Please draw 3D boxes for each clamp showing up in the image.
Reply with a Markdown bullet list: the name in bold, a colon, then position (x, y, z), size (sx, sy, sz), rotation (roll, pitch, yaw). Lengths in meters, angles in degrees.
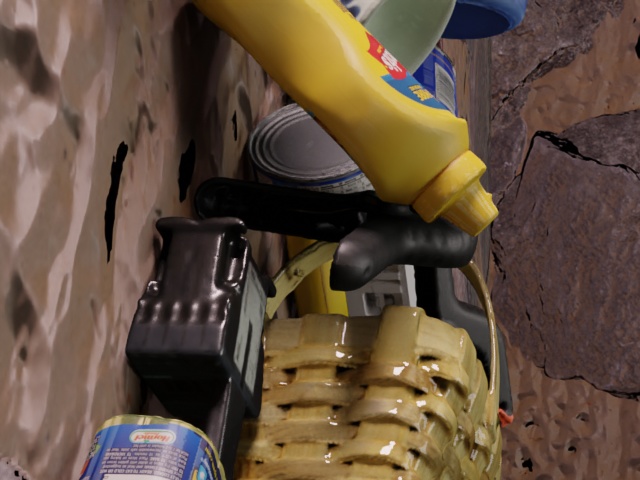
- **clamp**: position (0.081, 0.062, 0.761), size (0.209, 0.036, 0.164), rotation (39, 81, -33)
- **clamp**: position (0.032, -0.003, 0.559), size (0.171, 0.120, 0.039), rotation (-1, 115, -34)

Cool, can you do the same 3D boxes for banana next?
- **banana**: position (-0.003, 0.015, 0.751), size (0.069, 0.037, 0.198), rotation (-97, 179, -54)

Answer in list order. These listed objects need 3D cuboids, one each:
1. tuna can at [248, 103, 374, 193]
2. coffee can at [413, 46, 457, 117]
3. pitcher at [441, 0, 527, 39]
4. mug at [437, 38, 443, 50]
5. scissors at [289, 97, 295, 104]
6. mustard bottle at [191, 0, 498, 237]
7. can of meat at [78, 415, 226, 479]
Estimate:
- **tuna can**: position (0.001, -0.050, 0.650), size (0.086, 0.086, 0.034), rotation (-75, 161, -48)
- **coffee can**: position (0.056, -0.074, 0.821), size (0.103, 0.103, 0.140), rotation (73, 15, -51)
- **pitcher**: position (0.122, -0.281, 0.811), size (0.144, 0.149, 0.243), rotation (18, 77, -62)
- **mug**: position (0.061, -0.161, 0.916), size (0.117, 0.081, 0.093), rotation (37, 55, -73)
- **scissors**: position (-0.014, -0.137, 0.738), size (0.096, 0.016, 0.202), rotation (-75, 160, -53)
- **mustard bottle**: position (0.018, -0.076, 0.542), size (0.191, 0.058, 0.096), rotation (47, 12, 7)
- **can of meat**: position (-0.068, 0.132, 0.423), size (0.084, 0.057, 0.102), rotation (-77, 162, -49)
